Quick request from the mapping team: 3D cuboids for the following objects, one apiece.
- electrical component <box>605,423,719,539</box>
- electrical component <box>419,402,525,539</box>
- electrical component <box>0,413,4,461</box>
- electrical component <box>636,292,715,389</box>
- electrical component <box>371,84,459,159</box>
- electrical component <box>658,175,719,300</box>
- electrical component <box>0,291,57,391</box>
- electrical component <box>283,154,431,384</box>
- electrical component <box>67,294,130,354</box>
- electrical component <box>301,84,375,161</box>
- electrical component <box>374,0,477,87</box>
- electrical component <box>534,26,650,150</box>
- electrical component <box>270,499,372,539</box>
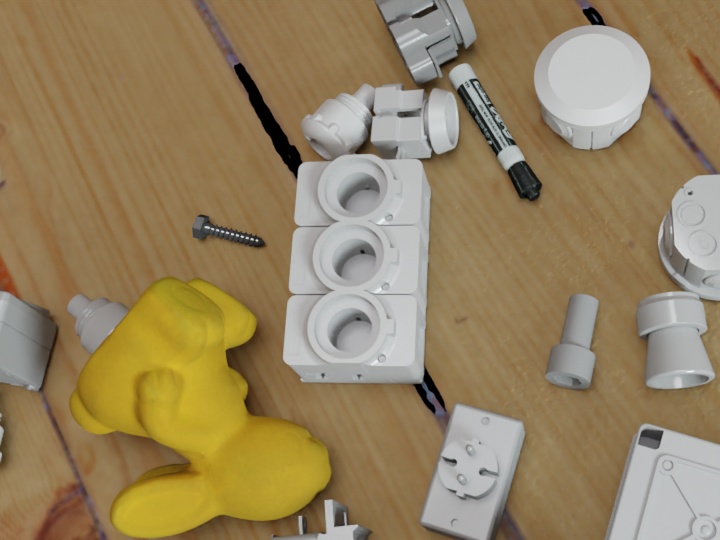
[{"bbox_3d":[0.210,0.163,0.662,0.109,0.056,0.108,15,75,16],"label":"electrical component"},{"bbox_3d":[0.071,0.130,0.691,0.047,0.075,0.083,14,74,16],"label":"electrical component"},{"bbox_3d":[-0.282,0.114,0.786,0.048,0.048,0.062,1,65,12],"label":"electrical component"},{"bbox_3d":[0.207,0.047,0.710,0.045,0.045,0.055,-6,70,9],"label":"electrical component"},{"bbox_3d":[0.042,-0.109,0.798,0.055,0.048,0.066,-1,71,19],"label":"electrical component"},{"bbox_3d":[0.243,-0.024,0.723,0.080,0.051,0.080,-4,70,10],"label":"electrical component"},{"bbox_3d":[-0.272,0.044,0.779,0.062,0.096,0.061,6,71,14],"label":"electrical component"},{"bbox_3d":[0.000,0.000,0.759,0.089,0.061,0.150,0,71,11],"label":"electrical component"},{"bbox_3d":[-0.189,0.041,0.792,0.062,0.043,0.043,35,81,21],"label":"electrical component"},{"bbox_3d":[-0.010,-0.113,0.811,0.048,0.048,0.062,36,75,20],"label":"electrical component"},{"bbox_3d":[0.052,-0.186,0.816,0.057,0.058,0.078,-26,67,5],"label":"electrical component"},{"bbox_3d":[0.167,-0.131,0.776,0.080,0.051,0.080,-4,70,10],"label":"electrical component"},{"bbox_3d":[-0.025,0.195,0.707,0.064,0.042,0.081,-9,69,12],"label":"electrical component"}]
